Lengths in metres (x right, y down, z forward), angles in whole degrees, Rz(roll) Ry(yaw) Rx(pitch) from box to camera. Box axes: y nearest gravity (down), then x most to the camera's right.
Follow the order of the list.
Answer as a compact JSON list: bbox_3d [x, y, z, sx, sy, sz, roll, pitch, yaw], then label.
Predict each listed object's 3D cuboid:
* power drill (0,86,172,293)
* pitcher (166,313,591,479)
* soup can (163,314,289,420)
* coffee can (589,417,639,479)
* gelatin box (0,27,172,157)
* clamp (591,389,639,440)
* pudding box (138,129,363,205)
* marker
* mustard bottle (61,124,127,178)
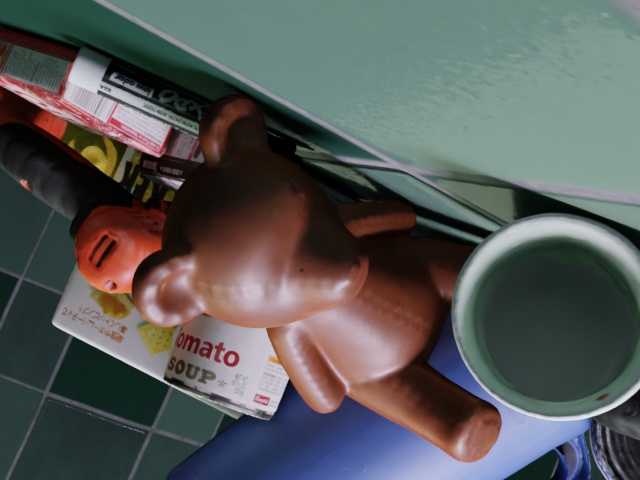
[{"bbox_3d":[-0.135,-0.033,0.670,0.188,0.057,0.184,36,-170,17],"label":"power drill"},{"bbox_3d":[0.037,0.131,0.651,0.149,0.243,0.145,56,-179,36],"label":"pitcher"},{"bbox_3d":[-0.041,0.043,0.606,0.068,0.102,0.068,20,173,2],"label":"soup can"},{"bbox_3d":[0.223,0.121,0.667,0.103,0.103,0.140,22,175,16],"label":"coffee can"},{"bbox_3d":[-0.132,-0.080,0.585,0.073,0.030,0.089,21,175,32],"label":"gelatin box"},{"bbox_3d":[0.197,0.078,0.497,0.164,0.036,0.210,-11,-155,-20],"label":"clamp"},{"bbox_3d":[-0.039,-0.031,0.631,0.113,0.039,0.090,24,174,-36],"label":"pudding box"},{"bbox_3d":[-0.064,-0.062,0.527,0.121,0.020,0.020,24,175,-9],"label":"marker"},{"bbox_3d":[-0.195,-0.065,0.889,0.096,0.058,0.192,25,175,-14],"label":"mustard bottle"}]
